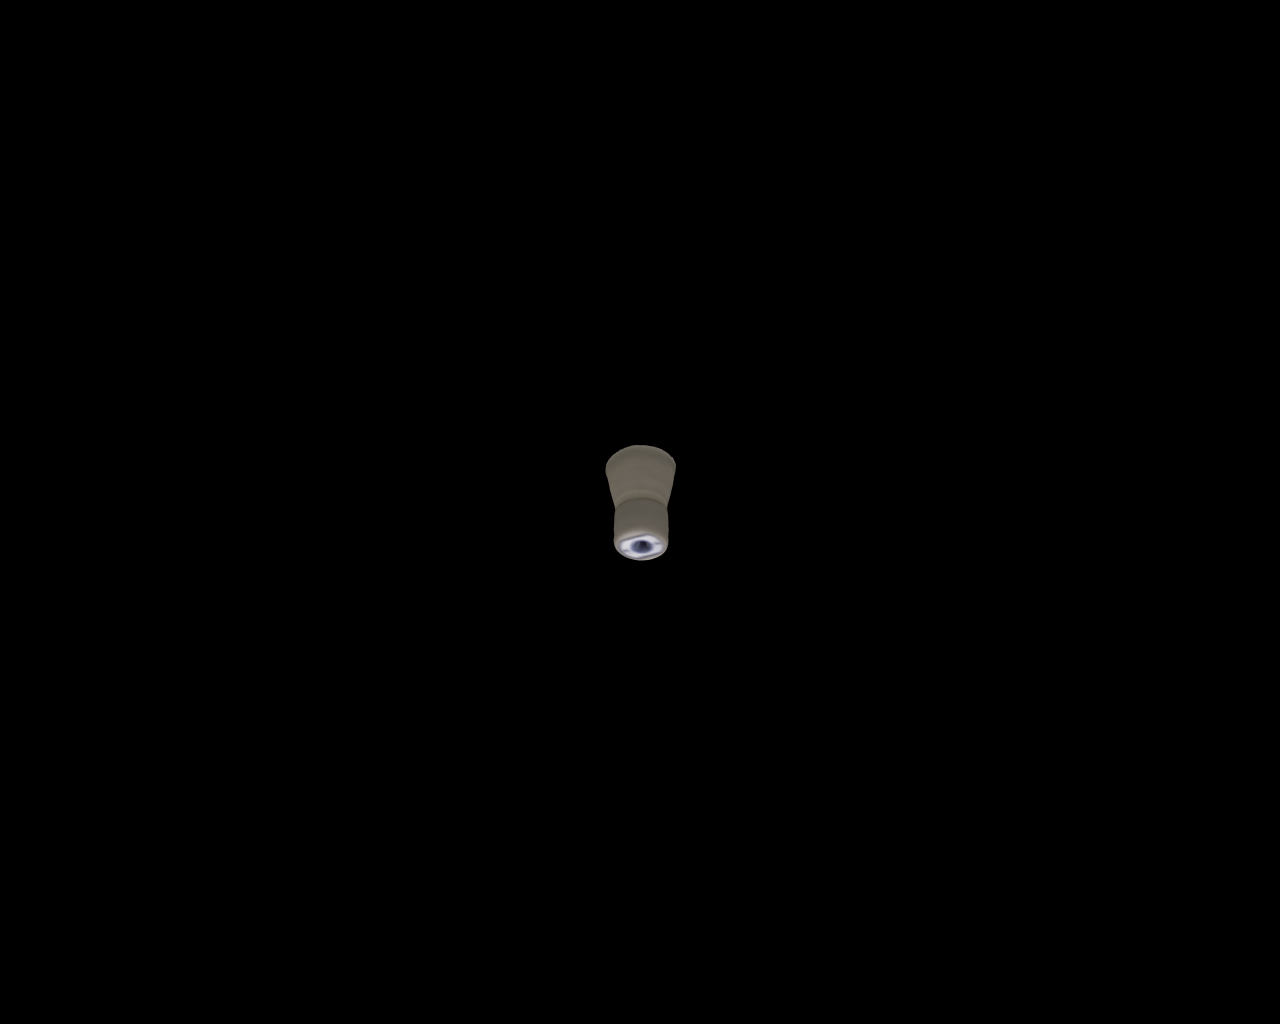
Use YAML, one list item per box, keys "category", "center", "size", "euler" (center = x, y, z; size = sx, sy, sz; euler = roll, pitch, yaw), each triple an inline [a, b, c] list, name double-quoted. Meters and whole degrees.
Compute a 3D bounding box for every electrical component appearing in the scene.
- category: "electrical component"
  center: [0.001, -0.003, 0.650]
  size: [0.044, 0.065, 0.044]
  euler: [0, -37, 0]
